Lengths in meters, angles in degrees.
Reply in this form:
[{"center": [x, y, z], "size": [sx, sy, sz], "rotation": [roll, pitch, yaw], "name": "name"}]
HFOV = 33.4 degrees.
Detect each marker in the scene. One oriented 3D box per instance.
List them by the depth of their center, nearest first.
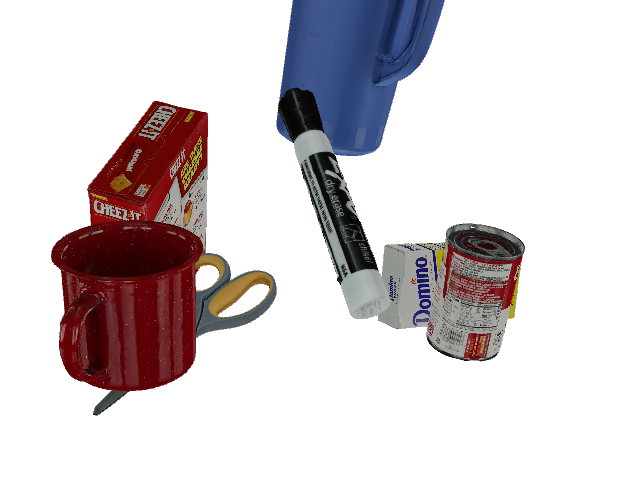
[{"center": [0.004, -0.021, 0.490], "size": [0.020, 0.121, 0.020], "rotation": [-15, -27, -8], "name": "marker"}]

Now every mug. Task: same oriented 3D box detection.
[{"center": [-0.124, 0.046, 0.664], "size": [0.093, 0.081, 0.117], "rotation": [9, 24, 17], "name": "mug"}]

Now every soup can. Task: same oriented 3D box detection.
[{"center": [0.133, 0.045, 0.924], "size": [0.068, 0.102, 0.068], "rotation": [7, 24, -3], "name": "soup can"}]

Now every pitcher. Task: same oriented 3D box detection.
[{"center": [0.037, -0.207, 1.033], "size": [0.145, 0.243, 0.149], "rotation": [12, 19, 0], "name": "pitcher"}]

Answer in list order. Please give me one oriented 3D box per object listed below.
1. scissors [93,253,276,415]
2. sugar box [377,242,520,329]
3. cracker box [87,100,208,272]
[{"center": [-0.129, 0.070, 0.912], "size": [0.201, 0.016, 0.096], "rotation": [-28, 51, -28], "name": "scissors"}, {"center": [0.153, 0.050, 1.248], "size": [0.175, 0.093, 0.048], "rotation": [-4, 14, -33], "name": "sugar box"}, {"center": [-0.180, -0.015, 1.138], "size": [0.072, 0.214, 0.164], "rotation": [14, 43, 10], "name": "cracker box"}]
